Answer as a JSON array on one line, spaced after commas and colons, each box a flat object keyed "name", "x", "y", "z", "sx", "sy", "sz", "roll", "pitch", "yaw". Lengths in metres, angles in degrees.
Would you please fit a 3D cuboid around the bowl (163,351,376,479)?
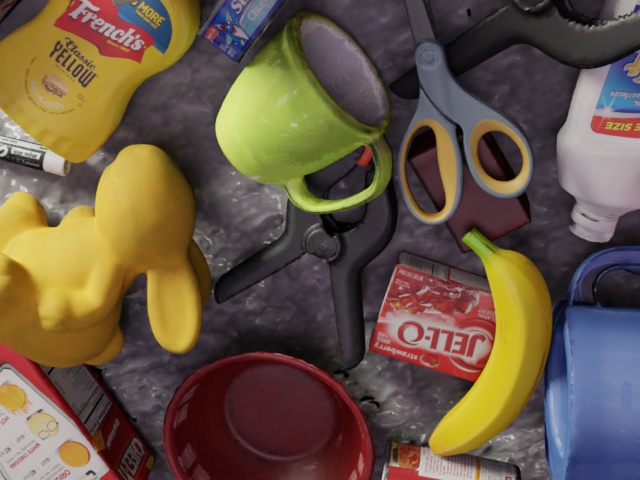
[{"name": "bowl", "x": -0.035, "y": 0.145, "z": 0.817, "sx": 0.162, "sy": 0.055, "sz": 0.162, "roll": 3, "pitch": 113, "yaw": 8}]

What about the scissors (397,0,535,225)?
[{"name": "scissors", "x": 0.087, "y": -0.106, "z": 0.659, "sx": 0.096, "sy": 0.016, "sz": 0.202, "roll": 4, "pitch": 108, "yaw": 12}]

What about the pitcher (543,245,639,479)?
[{"name": "pitcher", "x": 0.274, "y": 0.100, "z": 0.715, "sx": 0.243, "sy": 0.145, "sz": 0.149, "roll": 1, "pitch": 135, "yaw": 5}]

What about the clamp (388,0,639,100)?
[{"name": "clamp", "x": 0.128, "y": -0.146, "z": 0.647, "sx": 0.210, "sy": 0.036, "sz": 0.165, "roll": 20, "pitch": 121, "yaw": 27}]

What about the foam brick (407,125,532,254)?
[{"name": "foam brick", "x": 0.101, "y": -0.041, "z": 0.719, "sx": 0.051, "sy": 0.053, "sz": 0.078, "roll": -27, "pitch": 107, "yaw": 18}]

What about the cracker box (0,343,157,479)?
[{"name": "cracker box", "x": -0.257, "y": 0.138, "z": 0.842, "sx": 0.164, "sy": 0.072, "sz": 0.213, "roll": -27, "pitch": 106, "yaw": 19}]

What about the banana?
[{"name": "banana", "x": 0.122, "y": 0.082, "z": 0.739, "sx": 0.070, "sy": 0.037, "sz": 0.198, "roll": 22, "pitch": 125, "yaw": 26}]

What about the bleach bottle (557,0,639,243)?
[{"name": "bleach bottle", "x": 0.219, "y": -0.111, "z": 0.666, "sx": 0.102, "sy": 0.068, "sz": 0.251, "roll": 17, "pitch": 116, "yaw": 5}]

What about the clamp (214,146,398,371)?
[{"name": "clamp", "x": -0.005, "y": 0.001, "z": 0.762, "sx": 0.120, "sy": 0.039, "sz": 0.171, "roll": 17, "pitch": 107, "yaw": 1}]

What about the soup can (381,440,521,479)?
[{"name": "soup can", "x": 0.095, "y": 0.195, "z": 0.809, "sx": 0.102, "sy": 0.068, "sz": 0.068, "roll": 10, "pitch": 114, "yaw": 4}]

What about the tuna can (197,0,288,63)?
[{"name": "tuna can", "x": -0.039, "y": -0.155, "z": 0.676, "sx": 0.033, "sy": 0.086, "sz": 0.086, "roll": 37, "pitch": 113, "yaw": -9}]

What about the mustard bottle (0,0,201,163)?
[{"name": "mustard bottle", "x": -0.136, "y": -0.146, "z": 0.711, "sx": 0.096, "sy": 0.058, "sz": 0.192, "roll": 43, "pitch": 112, "yaw": -9}]

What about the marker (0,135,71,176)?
[{"name": "marker", "x": -0.242, "y": -0.070, "z": 0.781, "sx": 0.121, "sy": 0.020, "sz": 0.020, "roll": 14, "pitch": 114, "yaw": 3}]

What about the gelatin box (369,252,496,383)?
[{"name": "gelatin box", "x": 0.088, "y": 0.057, "z": 0.774, "sx": 0.089, "sy": 0.030, "sz": 0.073, "roll": 18, "pitch": 114, "yaw": 2}]

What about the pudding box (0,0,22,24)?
[{"name": "pudding box", "x": -0.224, "y": -0.164, "z": 0.701, "sx": 0.114, "sy": 0.090, "sz": 0.039, "roll": -38, "pitch": 100, "yaw": 22}]
